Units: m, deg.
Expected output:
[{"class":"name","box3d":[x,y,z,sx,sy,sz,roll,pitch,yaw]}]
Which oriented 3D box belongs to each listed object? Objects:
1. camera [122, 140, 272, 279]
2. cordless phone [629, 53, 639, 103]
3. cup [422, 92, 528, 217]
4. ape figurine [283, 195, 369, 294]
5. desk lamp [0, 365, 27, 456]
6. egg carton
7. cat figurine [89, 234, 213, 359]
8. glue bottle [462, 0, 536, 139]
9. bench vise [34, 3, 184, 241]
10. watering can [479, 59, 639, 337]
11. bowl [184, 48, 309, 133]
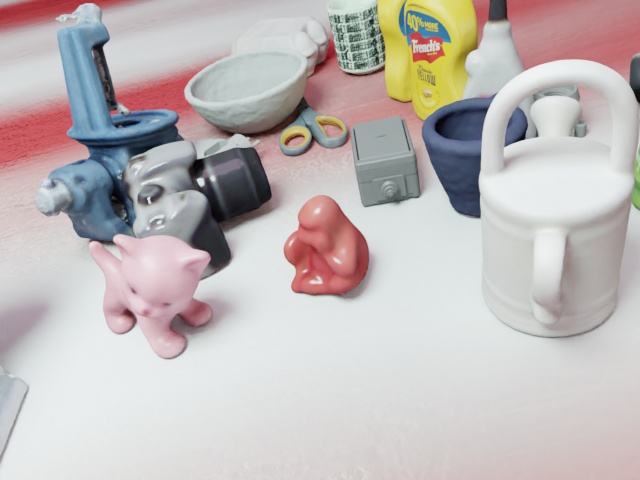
[{"class":"camera","box3d":[-0.120,-0.047,0.580,0.137,0.101,0.143,-21,39,-8]},{"class":"cordless phone","box3d":[0.381,-0.199,0.542,0.147,0.185,0.094,8,43,26]},{"class":"cup","box3d":[0.151,-0.079,0.540,0.091,0.095,0.118,18,48,34]},{"class":"ape figurine","box3d":[0.004,0.002,0.489,0.076,0.092,0.077,-27,40,-15]},{"class":"desk lamp","box3d":[-0.309,0.064,0.411,0.118,0.214,0.203,-13,38,2]},{"class":"egg carton","box3d":[-0.062,-0.304,0.904,0.150,0.069,0.107,5,42,23]},{"class":"cat figurine","box3d":[-0.144,0.032,0.477,0.127,0.118,0.067,14,47,32]},{"class":"glue bottle","box3d":[0.175,-0.159,0.568,0.078,0.173,0.037,1,41,19]},{"class":"bench vise","box3d":[-0.225,-0.120,0.607,0.121,0.220,0.207,-8,39,8]},{"class":"watering can","box3d":[0.162,-0.037,0.404,0.101,0.194,0.172,-11,38,4]},{"class":"bowl","box3d":[-0.090,-0.191,0.770,0.167,0.075,0.167,-9,39,7]}]
